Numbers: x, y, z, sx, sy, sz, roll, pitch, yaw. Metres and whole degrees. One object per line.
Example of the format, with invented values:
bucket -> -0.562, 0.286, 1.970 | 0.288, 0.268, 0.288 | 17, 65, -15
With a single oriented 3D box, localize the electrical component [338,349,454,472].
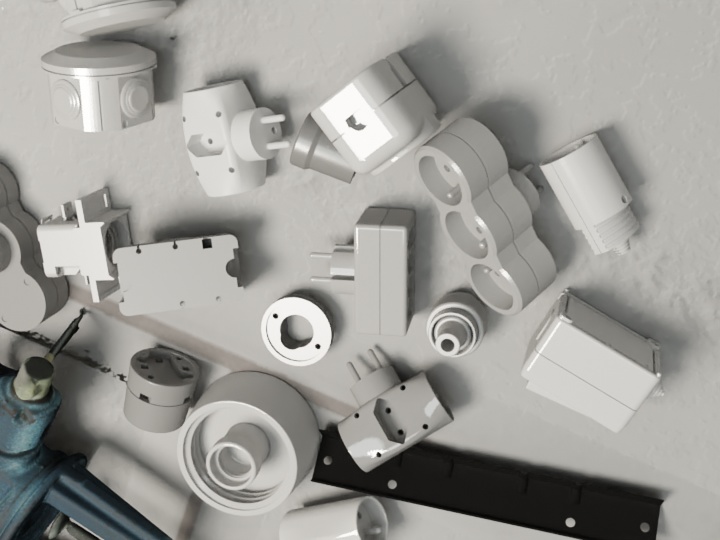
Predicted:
electrical component -> 0.018, 0.098, 0.810 | 0.077, 0.043, 0.079 | -32, 76, 6

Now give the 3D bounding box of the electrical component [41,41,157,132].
electrical component -> -0.186, -0.133, 0.773 | 0.080, 0.080, 0.051 | 6, 114, 12

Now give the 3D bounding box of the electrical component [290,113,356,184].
electrical component -> -0.022, -0.086, 0.767 | 0.046, 0.040, 0.040 | 23, 111, 1

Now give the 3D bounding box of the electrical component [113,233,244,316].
electrical component -> -0.135, 0.002, 0.803 | 0.089, 0.056, 0.050 | -7, 95, -8

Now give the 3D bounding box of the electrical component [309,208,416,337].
electrical component -> 0.000, 0.000, 0.785 | 0.076, 0.047, 0.083 | 3, 109, 10

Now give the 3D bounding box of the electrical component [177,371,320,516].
electrical component -> -0.091, 0.141, 0.845 | 0.108, 0.060, 0.108 | 4, 108, 13

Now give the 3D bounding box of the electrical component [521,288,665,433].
electrical component -> 0.166, 0.069, 0.755 | 0.096, 0.061, 0.061 | 31, 112, 3

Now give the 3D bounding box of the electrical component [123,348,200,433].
electrical component -> -0.159, 0.096, 0.852 | 0.055, 0.055, 0.047 | 20, 115, 7

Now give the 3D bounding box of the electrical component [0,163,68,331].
electrical component -> -0.288, -0.015, 0.839 | 0.052, 0.073, 0.138 | -21, 101, 19

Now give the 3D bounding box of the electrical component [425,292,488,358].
electrical component -> 0.068, 0.043, 0.772 | 0.043, 0.062, 0.043 | 4, 108, 13

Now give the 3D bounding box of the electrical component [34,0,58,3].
electrical component -> -0.247, -0.215, 0.786 | 0.061, 0.035, 0.035 | 10, 109, 14

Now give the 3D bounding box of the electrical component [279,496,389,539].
electrical component -> -0.024, 0.219, 0.837 | 0.077, 0.079, 0.044 | -18, 133, 33

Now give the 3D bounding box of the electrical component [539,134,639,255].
electrical component -> 0.160, -0.047, 0.730 | 0.043, 0.043, 0.081 | -28, 99, 21

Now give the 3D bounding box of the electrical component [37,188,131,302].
electrical component -> -0.213, -0.019, 0.836 | 0.064, 0.042, 0.081 | -1, 106, 19

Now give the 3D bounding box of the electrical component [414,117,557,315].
electrical component -> 0.098, -0.044, 0.739 | 0.052, 0.074, 0.138 | 10, 134, 56

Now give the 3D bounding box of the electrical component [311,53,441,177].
electrical component -> 0.014, -0.103, 0.721 | 0.054, 0.095, 0.059 | -35, 96, 22

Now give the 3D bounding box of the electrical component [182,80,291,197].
electrical component -> -0.083, -0.096, 0.771 | 0.079, 0.043, 0.077 | -2, 108, 34

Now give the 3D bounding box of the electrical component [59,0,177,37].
electrical component -> -0.172, -0.194, 0.750 | 0.080, 0.080, 0.051 | -9, 99, 17
